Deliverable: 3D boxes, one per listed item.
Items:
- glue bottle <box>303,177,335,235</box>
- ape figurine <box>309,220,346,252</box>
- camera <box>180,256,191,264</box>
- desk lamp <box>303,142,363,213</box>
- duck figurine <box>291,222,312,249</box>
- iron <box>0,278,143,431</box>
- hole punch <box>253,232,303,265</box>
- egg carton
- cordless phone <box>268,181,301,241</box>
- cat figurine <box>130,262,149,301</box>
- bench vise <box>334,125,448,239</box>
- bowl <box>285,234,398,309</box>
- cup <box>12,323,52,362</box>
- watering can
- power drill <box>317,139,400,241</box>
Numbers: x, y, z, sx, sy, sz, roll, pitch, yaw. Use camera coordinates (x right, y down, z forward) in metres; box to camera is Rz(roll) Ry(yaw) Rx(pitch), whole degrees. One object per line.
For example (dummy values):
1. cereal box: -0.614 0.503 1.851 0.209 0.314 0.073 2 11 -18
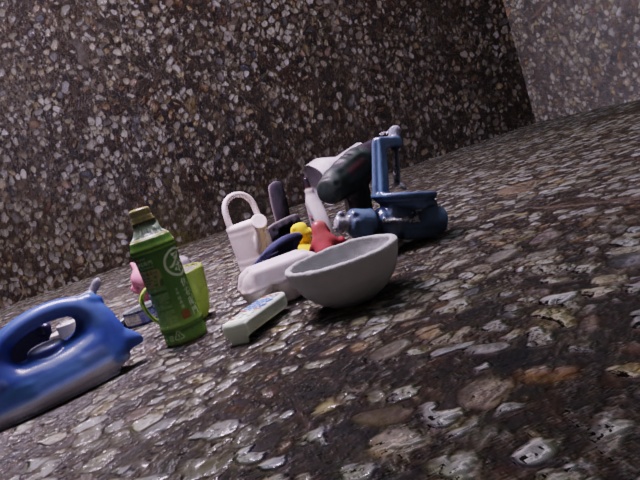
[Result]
1. glue bottle: -0.011 -0.075 1.439 0.037 0.173 0.078 -21 8 -19
2. ape figurine: 0.010 0.004 1.140 0.077 0.092 0.076 -15 9 26
3. camera: -0.412 0.090 1.499 0.143 0.101 0.136 -22 9 -24
4. desk lamp: 0.081 -0.132 1.474 0.204 0.213 0.117 -22 9 -24
5. duck figurine: -0.041 0.004 1.280 0.077 0.086 0.105 -14 9 27
6. iron: -0.398 0.161 0.819 0.259 0.141 0.118 -25 10 -41
7. hole punch: -0.083 0.042 1.098 0.100 0.091 0.109 -12 10 40
8. egg carton: -0.064 0.066 0.968 0.150 0.069 0.107 -20 8 -14
9. cordless phone: -0.123 -0.059 1.548 0.094 0.185 0.148 -13 9 32
10. cat figurine: -0.409 0.102 1.340 0.067 0.118 0.127 -21 8 -17
11. bench vise: 0.121 -0.085 1.029 0.208 0.220 0.121 -24 10 -34
12. bowl: 0.039 0.051 0.807 0.167 0.075 0.167 -18 8 3
13. cup: -0.508 0.194 1.016 0.117 0.095 0.092 -15 9 23
14. watering can: -0.173 -0.027 1.406 0.172 0.194 0.101 -12 10 40
15. power drill: 0.088 -0.083 1.132 0.075 0.208 0.230 -12 10 38
